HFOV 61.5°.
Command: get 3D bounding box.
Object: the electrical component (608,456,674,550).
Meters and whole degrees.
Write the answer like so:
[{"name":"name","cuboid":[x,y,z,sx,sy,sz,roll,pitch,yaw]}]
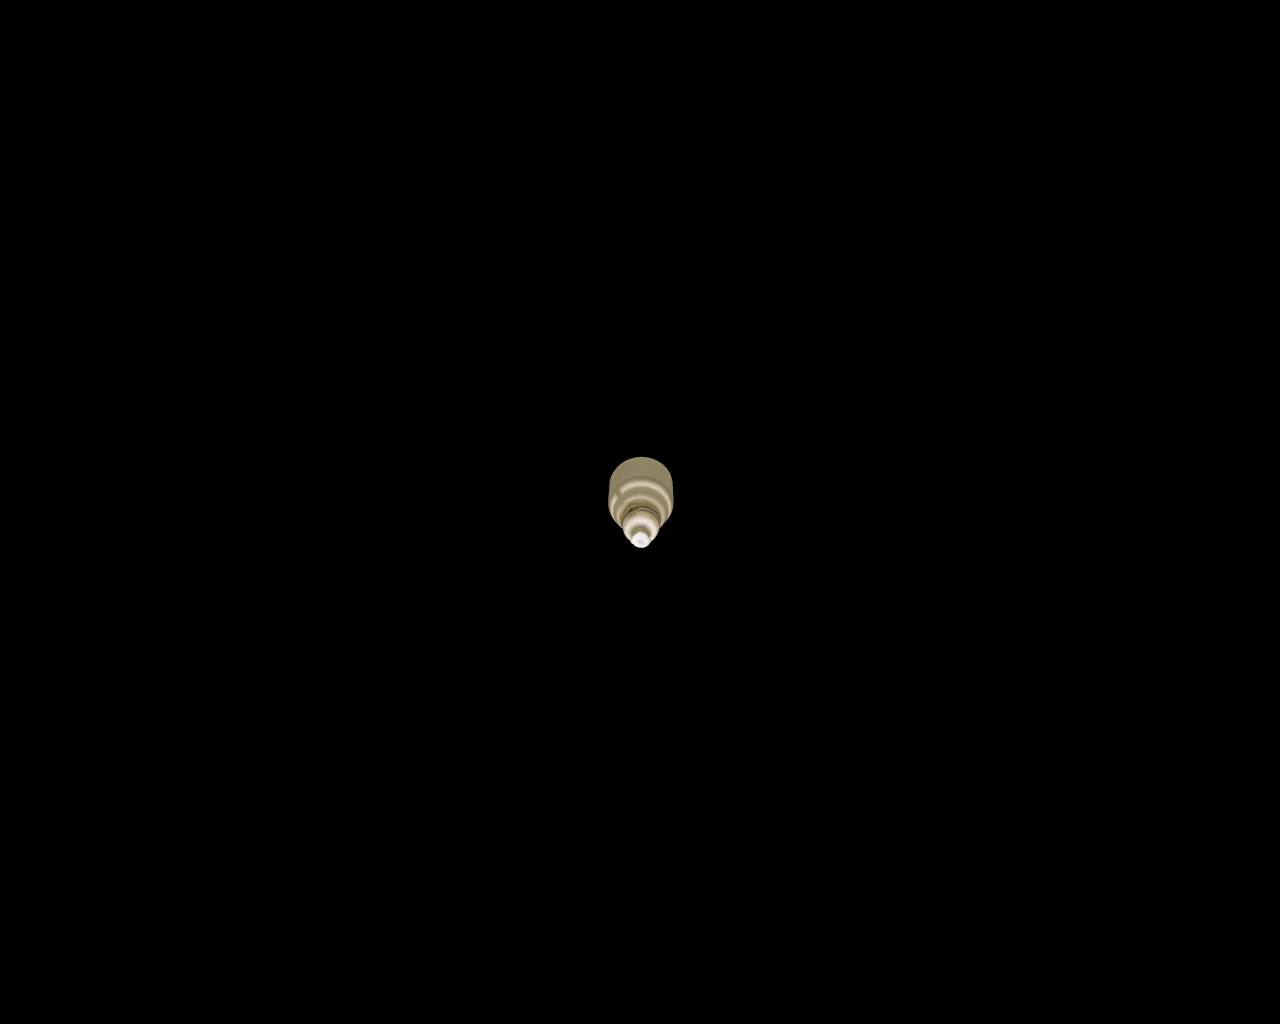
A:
[{"name":"electrical component","cuboid":[0.001,-0.003,0.650,0.040,0.040,0.078,0,30,0]}]
